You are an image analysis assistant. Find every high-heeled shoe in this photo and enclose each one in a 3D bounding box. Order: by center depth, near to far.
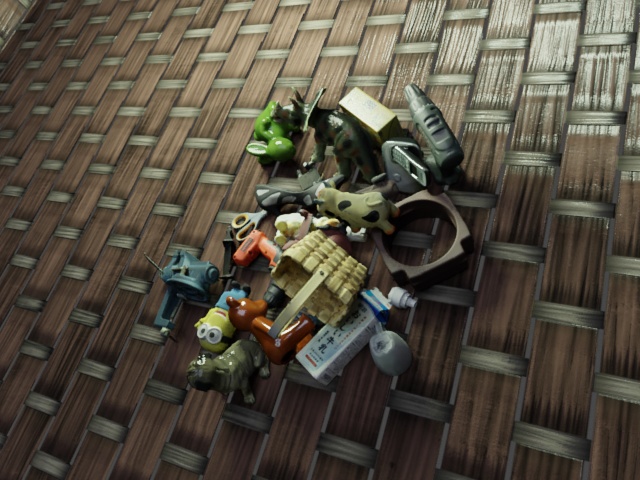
[{"bbox_3d":[-0.058,-0.141,1.412,0.249,0.086,0.145,-35,84,22],"label":"high-heeled shoe"}]

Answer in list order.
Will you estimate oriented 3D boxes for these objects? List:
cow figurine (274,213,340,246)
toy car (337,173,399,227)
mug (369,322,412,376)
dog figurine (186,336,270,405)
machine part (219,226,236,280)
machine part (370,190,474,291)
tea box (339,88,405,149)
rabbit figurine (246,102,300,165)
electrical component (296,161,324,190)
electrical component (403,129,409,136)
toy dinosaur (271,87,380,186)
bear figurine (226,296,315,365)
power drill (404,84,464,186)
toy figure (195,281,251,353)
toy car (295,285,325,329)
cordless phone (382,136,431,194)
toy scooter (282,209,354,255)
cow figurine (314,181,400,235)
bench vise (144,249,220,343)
[{"bbox_3d":[-0.031,-0.035,1.364,0.167,0.068,0.098,-2,23,0],"label":"cow figurine"},{"bbox_3d":[0.099,-0.093,1.324,0.202,0.089,0.053,-19,13,28],"label":"toy car"},{"bbox_3d":[0.143,0.222,1.135,0.081,0.107,0.109,-18,59,11],"label":"mug"},{"bbox_3d":[-0.204,0.271,1.207,0.121,0.190,0.172,1,61,24],"label":"dog figurine"},{"bbox_3d":[-0.245,0.039,1.433,0.039,0.084,0.139,6,71,-9],"label":"machine part"},{"bbox_3d":[0.235,0.001,1.235,0.201,0.087,0.202,-27,54,7],"label":"machine part"},{"bbox_3d":[0.134,-0.309,1.389,0.068,0.098,0.170,-44,55,-2],"label":"tea box"},{"bbox_3d":[-0.133,-0.286,1.534,0.159,0.121,0.170,-31,52,12],"label":"rabbit figurine"},{"bbox_3d":[-0.023,-0.170,1.467,0.078,0.045,0.102,-23,56,8],"label":"electrical component"},{"bbox_3d":[0.176,-0.297,1.453,0.119,0.047,0.075,11,68,30],"label":"electrical component"},{"bbox_3d":[0.058,-0.257,1.372,0.405,0.192,0.131,37,63,26],"label":"toy dinosaur"},{"bbox_3d":[-0.119,0.189,1.231,0.132,0.120,0.196,-34,58,-24],"label":"bear figurine"},{"bbox_3d":[0.276,-0.239,1.281,0.086,0.207,0.232,-24,58,1],"label":"power drill"},{"bbox_3d":[-0.230,0.193,1.330,0.082,0.089,0.180,3,53,43],"label":"toy figure"},{"bbox_3d":[-0.009,0.124,1.260,0.109,0.102,0.161,34,77,35],"label":"toy car"},{"bbox_3d":[0.223,-0.155,1.277,0.089,0.146,0.184,-20,38,-7],"label":"cordless phone"},{"bbox_3d":[-0.003,-0.004,1.285,0.075,0.184,0.135,175,96,-67],"label":"toy scooter"},{"bbox_3d":[0.072,-0.075,1.232,0.195,0.127,0.085,6,60,41],"label":"cow figurine"},{"bbox_3d":[-0.373,0.136,1.402,0.224,0.128,0.240,4,60,28],"label":"bench vise"}]
